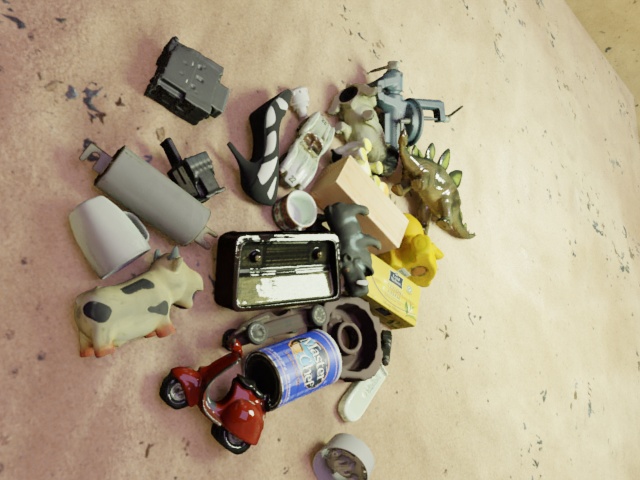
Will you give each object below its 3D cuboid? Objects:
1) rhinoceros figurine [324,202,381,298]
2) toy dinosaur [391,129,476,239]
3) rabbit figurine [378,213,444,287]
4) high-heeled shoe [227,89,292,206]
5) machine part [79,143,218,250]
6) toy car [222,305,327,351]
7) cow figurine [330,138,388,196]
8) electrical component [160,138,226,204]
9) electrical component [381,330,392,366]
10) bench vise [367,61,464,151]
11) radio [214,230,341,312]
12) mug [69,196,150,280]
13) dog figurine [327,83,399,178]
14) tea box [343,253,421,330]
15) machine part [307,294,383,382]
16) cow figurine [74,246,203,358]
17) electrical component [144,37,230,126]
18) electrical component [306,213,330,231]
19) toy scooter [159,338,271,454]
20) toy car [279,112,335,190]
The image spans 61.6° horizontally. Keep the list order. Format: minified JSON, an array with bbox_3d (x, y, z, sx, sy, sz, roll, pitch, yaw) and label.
[{"bbox_3d":[0.062,0.017,1.056,0.112,0.073,0.190,-8,82,-50],"label":"rhinoceros figurine"},{"bbox_3d":[0.295,-0.110,1.333,0.470,0.105,0.198,52,50,-40],"label":"toy dinosaur"},{"bbox_3d":[0.219,0.014,1.237,0.162,0.122,0.173,32,35,-37],"label":"rabbit figurine"},{"bbox_3d":[-0.085,-0.185,1.048,0.145,0.086,0.249,51,52,-22],"label":"high-heeled shoe"},{"bbox_3d":[-0.260,-0.067,0.845,0.243,0.079,0.079,39,53,-25],"label":"machine part"},{"bbox_3d":[-0.079,0.147,0.931,0.202,0.089,0.053,-7,81,-42],"label":"toy car"},{"bbox_3d":[0.089,-0.143,1.195,0.167,0.098,0.068,58,37,-38],"label":"cow figurine"},{"bbox_3d":[-0.220,-0.118,0.904,0.048,0.075,0.119,-33,96,-43],"label":"electrical component"},{"bbox_3d":[0.137,0.224,1.124,0.094,0.021,0.063,-64,159,-82],"label":"electrical component"},{"bbox_3d":[0.225,-0.329,1.339,0.240,0.129,0.223,-4,86,-26],"label":"bench vise"},{"bbox_3d":[-0.069,0.049,0.952,0.229,0.073,0.131,-2,94,-39],"label":"radio"},{"bbox_3d":[-0.305,-0.013,0.787,0.107,0.081,0.109,57,37,-8],"label":"mug"},{"bbox_3d":[0.114,-0.256,1.258,0.190,0.121,0.172,44,45,-47],"label":"dog figurine"},{"bbox_3d":[0.135,0.113,1.153,0.169,0.068,0.098,32,56,-30],"label":"tea box"},{"bbox_3d":[0.047,0.193,1.054,0.179,0.056,0.179,16,64,-37],"label":"machine part"},{"bbox_3d":[-0.260,0.084,0.788,0.195,0.086,0.127,-16,97,-44],"label":"cow figurine"},{"bbox_3d":[-0.230,-0.276,0.960,0.134,0.058,0.115,27,61,-33],"label":"electrical component"},{"bbox_3d":[-0.001,-0.004,1.084,0.078,0.045,0.102,37,54,-26],"label":"electrical component"},{"bbox_3d":[-0.141,0.234,0.832,0.183,0.075,0.135,44,76,-17],"label":"toy scooter"},{"bbox_3d":[-0.028,-0.185,1.114,0.073,0.056,0.202,43,51,-24],"label":"toy car"}]
